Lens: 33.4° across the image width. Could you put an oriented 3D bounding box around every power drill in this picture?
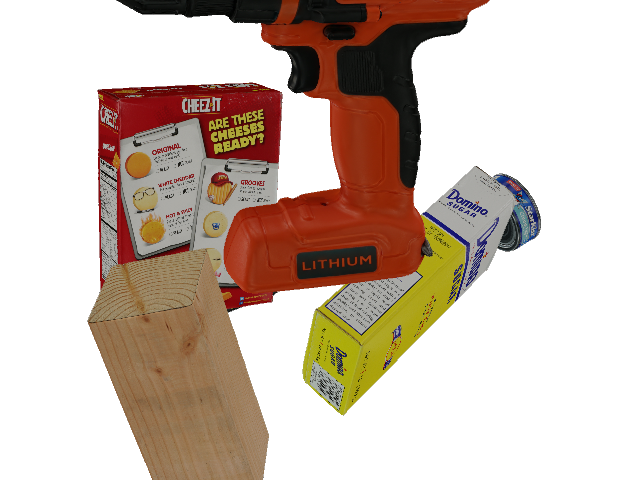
[{"bbox_3d":[-0.009,-0.066,0.514,0.184,0.188,0.057,-5,33,-13],"label":"power drill"}]

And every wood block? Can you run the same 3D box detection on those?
[{"bbox_3d":[-0.116,0.123,0.918,0.090,0.206,0.090,-10,29,10],"label":"wood block"}]

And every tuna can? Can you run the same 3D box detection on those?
[{"bbox_3d":[0.210,-0.031,1.220,0.033,0.086,0.086,-30,12,-22],"label":"tuna can"}]

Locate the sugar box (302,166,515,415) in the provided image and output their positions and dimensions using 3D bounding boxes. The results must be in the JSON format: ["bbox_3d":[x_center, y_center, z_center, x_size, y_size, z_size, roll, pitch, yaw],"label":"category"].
[{"bbox_3d":[0.063,0.033,0.736,0.176,0.048,0.093,-38,-23,-30],"label":"sugar box"}]

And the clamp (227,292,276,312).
[{"bbox_3d":[-0.126,0.075,1.219,0.120,0.039,0.171,-1,29,28],"label":"clamp"}]

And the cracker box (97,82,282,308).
[{"bbox_3d":[-0.126,-0.039,1.018,0.163,0.214,0.072,-7,19,-30],"label":"cracker box"}]
